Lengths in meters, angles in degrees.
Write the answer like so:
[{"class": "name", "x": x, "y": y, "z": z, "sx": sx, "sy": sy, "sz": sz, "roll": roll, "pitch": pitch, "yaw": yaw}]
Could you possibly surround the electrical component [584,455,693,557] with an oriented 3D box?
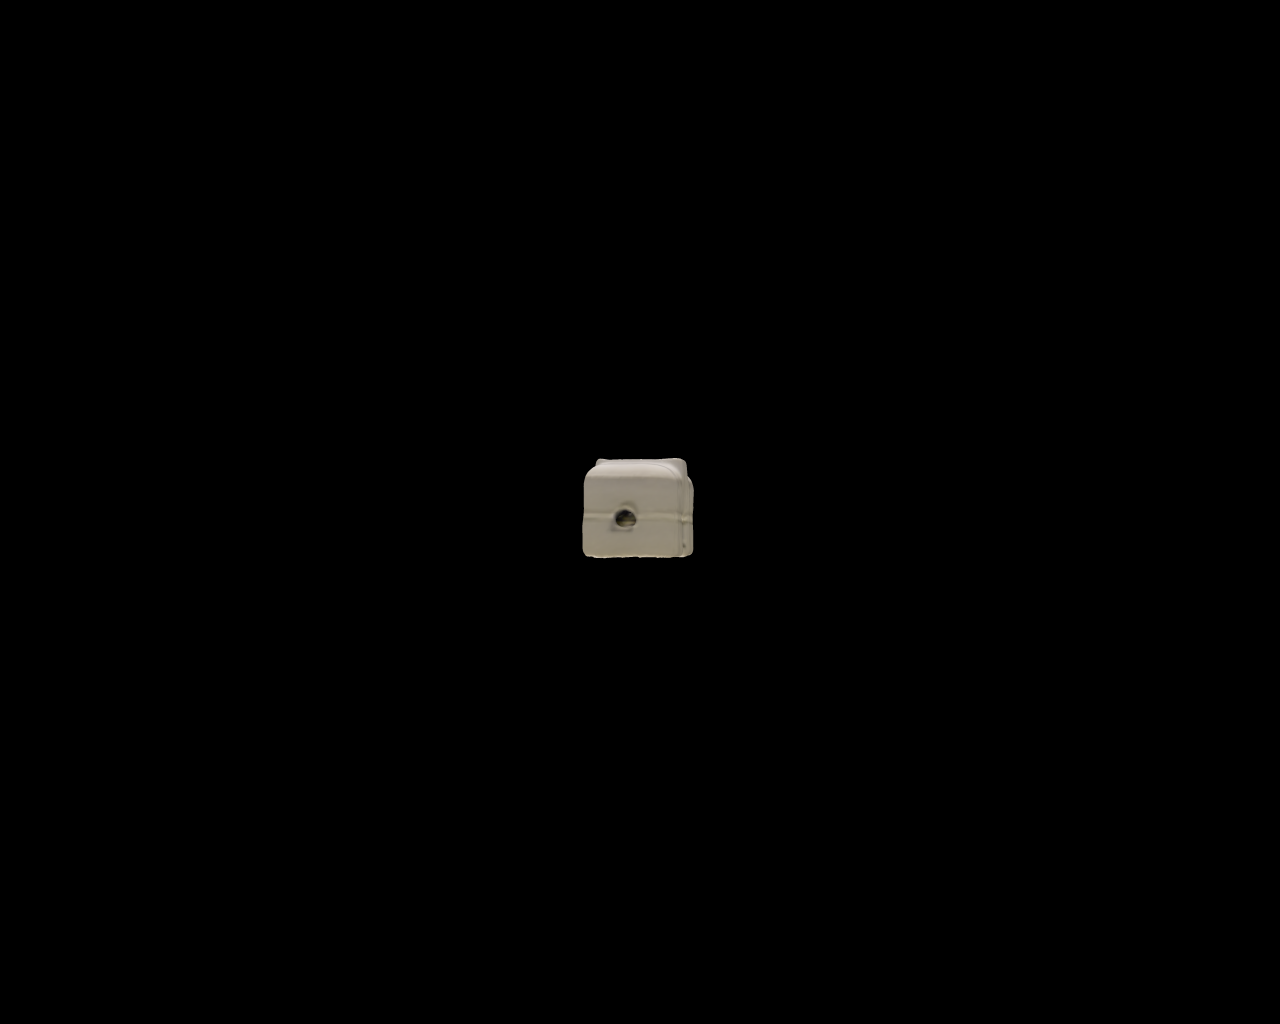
[{"class": "electrical component", "x": 0.001, "y": -0.003, "z": 0.650, "sx": 0.054, "sy": 0.059, "sz": 0.095, "roll": 0, "pitch": -2, "yaw": 11}]
